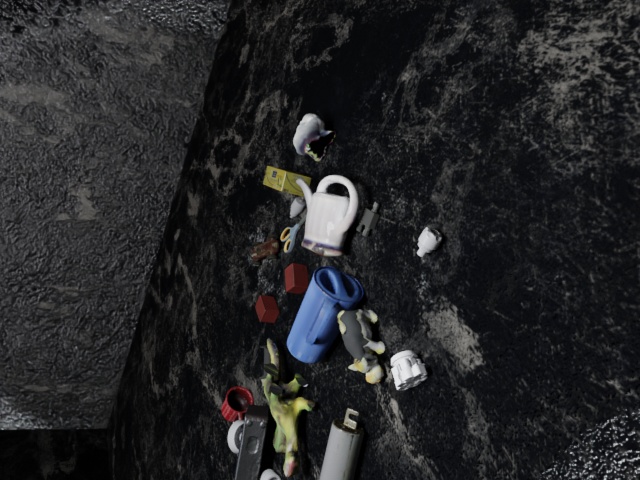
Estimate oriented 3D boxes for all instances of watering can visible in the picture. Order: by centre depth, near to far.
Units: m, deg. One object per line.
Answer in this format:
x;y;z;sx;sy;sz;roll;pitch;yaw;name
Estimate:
0.004;-0.073;1.441;0.349;0.104;0.224;15;93;61;watering can

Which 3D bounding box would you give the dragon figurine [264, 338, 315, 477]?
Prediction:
-0.115;0.483;1.452;0.416;0.122;0.239;-126;45;-64;dragon figurine

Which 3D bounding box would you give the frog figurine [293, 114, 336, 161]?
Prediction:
-0.039;-0.336;1.610;0.162;0.123;0.134;55;147;38;frog figurine
